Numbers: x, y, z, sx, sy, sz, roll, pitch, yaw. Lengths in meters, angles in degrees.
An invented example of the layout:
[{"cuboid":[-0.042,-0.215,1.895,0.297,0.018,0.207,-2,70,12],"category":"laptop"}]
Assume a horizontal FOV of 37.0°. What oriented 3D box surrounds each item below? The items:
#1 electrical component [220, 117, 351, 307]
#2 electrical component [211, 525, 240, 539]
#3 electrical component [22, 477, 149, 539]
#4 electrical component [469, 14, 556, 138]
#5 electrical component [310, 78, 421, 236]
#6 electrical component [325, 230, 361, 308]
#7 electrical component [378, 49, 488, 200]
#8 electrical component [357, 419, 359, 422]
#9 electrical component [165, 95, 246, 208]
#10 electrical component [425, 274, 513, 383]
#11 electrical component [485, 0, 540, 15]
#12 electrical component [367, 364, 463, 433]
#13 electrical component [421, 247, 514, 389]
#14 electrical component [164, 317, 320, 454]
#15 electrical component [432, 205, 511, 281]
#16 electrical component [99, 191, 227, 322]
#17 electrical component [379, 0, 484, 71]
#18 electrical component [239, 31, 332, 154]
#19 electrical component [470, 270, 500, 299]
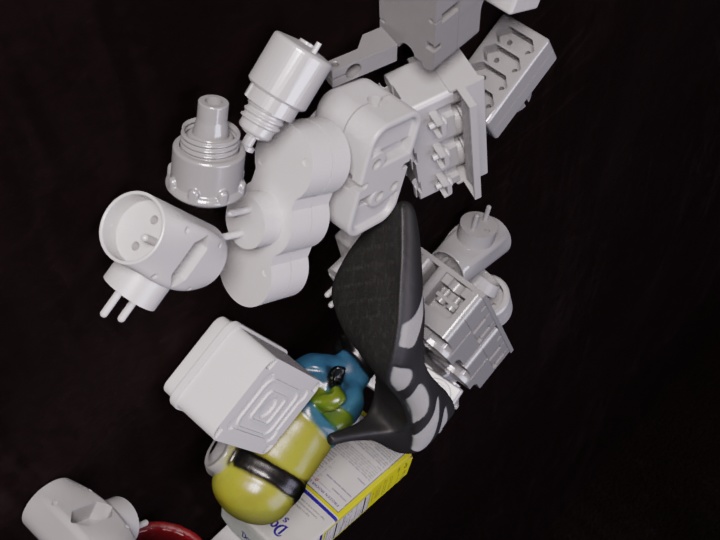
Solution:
[{"cuboid":[-0.063,-0.034,0.708,0.074,0.052,0.138,-16,138,-47],"category":"electrical component"},{"cuboid":[-0.105,0.286,1.077,0.109,0.056,0.108,-41,154,-26],"category":"electrical component"},{"cuboid":[-0.184,0.183,0.760,0.079,0.077,0.043,-10,132,-58],"category":"electrical component"},{"cuboid":[0.119,-0.152,0.884,0.083,0.047,0.076,-53,157,2],"category":"electrical component"},{"cuboid":[-0.004,-0.080,0.742,0.054,0.059,0.095,-30,148,-41],"category":"electrical component"},{"cuboid":[0.000,0.000,0.879,0.077,0.047,0.065,-44,155,-15],"category":"electrical component"},{"cuboid":[0.057,-0.109,0.807,0.063,0.078,0.121,-26,152,-6],"category":"electrical component"},{"cuboid":[-0.019,0.124,1.030,0.040,0.040,0.046,-35,146,-35],"category":"electrical component"},{"cuboid":[-0.087,-0.070,0.624,0.048,0.048,0.062,-29,141,-43],"category":"electrical component"},{"cuboid":[0.115,0.073,1.187,0.138,0.052,0.073,-49,156,-9],"category":"electrical component"},{"cuboid":[0.099,-0.218,0.754,0.077,0.047,0.065,-26,145,-46],"category":"electrical component"},{"cuboid":[0.051,0.111,1.051,0.048,0.100,0.099,-56,179,-2],"category":"electrical component"},{"cuboid":[0.071,0.043,0.997,0.060,0.105,0.186,-50,156,-5],"category":"electrical component"},{"cuboid":[-0.089,0.090,0.827,0.078,0.057,0.113,-52,157,-2],"category":"electrical component"},{"cuboid":[0.111,-0.030,1.043,0.077,0.044,0.079,-35,151,-35],"category":"electrical component"},{"cuboid":[-0.127,-0.002,0.646,0.079,0.043,0.077,-54,157,3],"category":"electrical component"},{"cuboid":[0.049,-0.187,0.702,0.056,0.050,0.089,-42,155,-23],"category":"electrical component"},{"cuboid":[-0.050,-0.106,0.646,0.078,0.040,0.040,-57,156,11],"category":"electrical component"},{"cuboid":[0.113,0.025,1.126,0.055,0.048,0.066,-51,158,15],"category":"electrical component"}]
